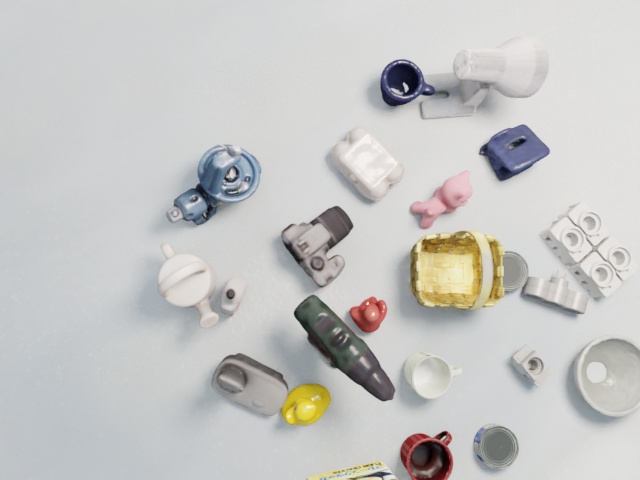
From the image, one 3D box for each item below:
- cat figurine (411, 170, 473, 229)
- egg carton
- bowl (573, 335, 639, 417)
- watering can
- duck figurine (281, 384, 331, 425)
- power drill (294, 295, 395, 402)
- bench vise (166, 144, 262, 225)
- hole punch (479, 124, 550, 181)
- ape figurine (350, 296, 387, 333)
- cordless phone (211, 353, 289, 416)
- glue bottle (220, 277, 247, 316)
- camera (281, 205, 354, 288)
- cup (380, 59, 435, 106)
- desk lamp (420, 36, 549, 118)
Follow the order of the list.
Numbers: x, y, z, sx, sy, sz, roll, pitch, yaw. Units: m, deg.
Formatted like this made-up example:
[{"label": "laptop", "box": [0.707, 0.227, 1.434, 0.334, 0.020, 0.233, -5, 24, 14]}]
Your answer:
[{"label": "cat figurine", "box": [0.262, -0.086, 1.187, 0.128, 0.117, 0.067, -36, 88, -9]}, {"label": "egg carton", "box": [0.098, -0.160, 1.201, 0.150, 0.069, 0.107, 45, 81, 0]}, {"label": "bowl", "box": [0.600, 0.281, 1.204, 0.167, 0.074, 0.167, 1, 83, -6]}, {"label": "watering can", "box": [-0.245, 0.081, 1.070, 0.173, 0.194, 0.101, 37, 81, -1]}, {"label": "duck figurine", "box": [-0.025, 0.327, 1.121, 0.104, 0.086, 0.077, -26, 87, -9]}, {"label": "power drill", "box": [0.040, 0.202, 1.081, 0.076, 0.208, 0.229, -43, 89, -9]}, {"label": "bench vise", "box": [-0.194, -0.101, 1.084, 0.121, 0.219, 0.207, 34, 81, -1]}, {"label": "hole punch", "box": [0.417, -0.194, 1.231, 0.109, 0.091, 0.101, -28, 87, -9]}, {"label": "ape figurine", "box": [0.100, 0.149, 1.153, 0.078, 0.092, 0.076, 6, 83, -6]}, {"label": "cordless phone", "box": [-0.130, 0.277, 1.064, 0.147, 0.185, 0.094, 23, 81, -3]}, {"label": "glue bottle", "box": [-0.167, 0.106, 1.086, 0.037, 0.173, 0.078, 20, 81, -3]}, {"label": "camera", "box": [0.011, 0.004, 1.156, 0.137, 0.100, 0.143, -38, 89, -9]}, {"label": "cup", "box": [0.179, -0.320, 1.216, 0.118, 0.095, 0.092, 15, 82, -4]}, {"label": "desk lamp", "box": [0.329, -0.331, 1.175, 0.203, 0.213, 0.118, -7, 84, -7]}]
